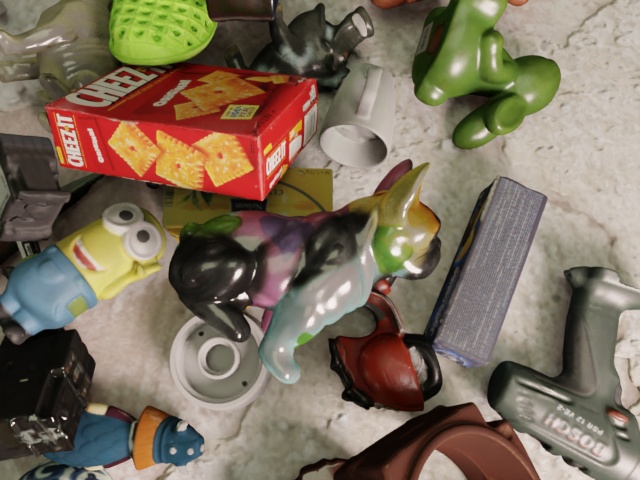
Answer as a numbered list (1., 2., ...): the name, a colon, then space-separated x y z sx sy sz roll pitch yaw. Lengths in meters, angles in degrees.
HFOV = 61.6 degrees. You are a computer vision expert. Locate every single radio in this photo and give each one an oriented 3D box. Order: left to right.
1. radio: -0.080 -0.330 0.585 0.073 0.131 0.230 1 38 0

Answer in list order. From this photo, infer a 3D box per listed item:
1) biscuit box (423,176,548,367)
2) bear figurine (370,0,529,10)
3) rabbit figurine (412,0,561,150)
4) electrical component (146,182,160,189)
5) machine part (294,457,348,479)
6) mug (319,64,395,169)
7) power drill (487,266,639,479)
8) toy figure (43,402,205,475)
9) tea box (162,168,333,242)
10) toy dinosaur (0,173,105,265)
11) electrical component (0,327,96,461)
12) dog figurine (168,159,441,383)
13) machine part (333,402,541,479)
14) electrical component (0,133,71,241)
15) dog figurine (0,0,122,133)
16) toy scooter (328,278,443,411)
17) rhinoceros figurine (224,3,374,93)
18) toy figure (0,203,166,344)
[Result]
1. biscuit box: 0.178 0.035 0.585 0.063 0.059 0.202 25 76 3
2. bear figurine: 0.154 -0.340 0.645 0.196 0.131 0.120 -4 52 3
3. rabbit figurine: 0.202 -0.189 0.617 0.170 0.121 0.159 17 79 -13
4. electrical component: -0.175 -0.103 0.624 0.063 0.021 0.094 1 68 -2
5. machine part: 0.014 0.303 0.515 0.179 0.056 0.179 1 75 -3
6. mug: 0.048 -0.154 0.609 0.081 0.109 0.107 11 63 5
7. power drill: 0.305 0.143 0.559 0.232 0.086 0.207 21 84 6
8. toy figure: -0.191 0.194 0.533 0.154 0.064 0.058 4 36 -5
9. tea box: -0.072 -0.033 0.575 0.170 0.098 0.068 2 77 -3
10. toy dinosaur: -0.426 0.000 0.549 0.405 0.131 0.192 0 93 -12
11. electrical component: -0.286 0.140 0.514 0.115 0.058 0.134 -10 37 -4
12. dog figurine: -0.001 -0.001 0.475 0.191 0.108 0.219 40 94 -7
13. machine part: 0.119 0.261 0.467 0.201 0.087 0.201 -15 75 -40
14. electrical component: -0.288 -0.064 0.511 0.075 0.047 0.119 -49 62 31
15. dog figurine: -0.250 -0.214 0.621 0.190 0.121 0.172 -49 115 -29
16. toy scooter: 0.037 0.099 0.557 0.135 0.075 0.184 -19 74 -7
17. rhinoceros figurine: -0.022 -0.216 0.634 0.190 0.073 0.112 -39 79 -10
18. toy figure: -0.241 0.028 0.542 0.180 0.089 0.082 -40 114 -23
